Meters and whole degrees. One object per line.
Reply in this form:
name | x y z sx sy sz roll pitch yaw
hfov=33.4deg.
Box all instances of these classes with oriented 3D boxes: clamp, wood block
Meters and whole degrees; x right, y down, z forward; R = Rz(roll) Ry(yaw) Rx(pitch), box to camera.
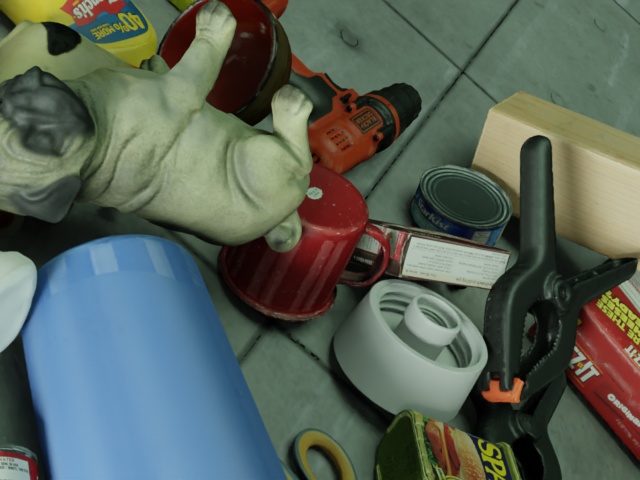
clamp | 0.185 0.044 0.844 0.164 0.036 0.210 40 60 -30
wood block | 0.252 -0.053 0.986 0.206 0.091 0.090 26 30 21
clamp | 0.157 0.148 0.827 0.120 0.039 0.171 15 50 -24

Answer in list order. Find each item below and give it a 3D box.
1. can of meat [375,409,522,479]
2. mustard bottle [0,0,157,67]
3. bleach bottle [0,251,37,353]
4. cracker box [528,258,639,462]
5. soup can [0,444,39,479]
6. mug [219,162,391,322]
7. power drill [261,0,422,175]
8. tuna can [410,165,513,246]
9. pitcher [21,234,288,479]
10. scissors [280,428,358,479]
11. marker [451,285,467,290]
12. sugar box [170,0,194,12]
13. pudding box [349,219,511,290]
can of meat | 0.088 0.170 0.719 0.083 0.057 0.102 24 27 -18
mustard bottle | -0.179 -0.164 0.802 0.191 0.058 0.096 49 38 6
bleach bottle | -0.276 -0.015 0.548 0.251 0.068 0.102 33 36 10
cracker box | 0.305 0.091 0.984 0.164 0.072 0.213 50 39 10
soup can | -0.162 0.158 0.510 0.068 0.069 0.102 7 51 -37
mug | -0.005 0.001 0.765 0.117 0.082 0.093 18 37 -12
power drill | -0.005 -0.149 0.942 0.187 0.057 0.184 47 38 4
tuna can | 0.124 -0.027 0.943 0.086 0.034 0.086 12 39 -10
pitcher | -0.082 0.124 0.580 0.144 0.149 0.243 -6 55 -25
scissors | 0.032 0.199 0.686 0.202 0.016 0.096 42 38 -2
marker | 0.136 0.005 0.954 0.020 0.020 0.121 38 38 -7
sugar box | -0.063 -0.267 0.972 0.048 0.093 0.176 41 37 -5
pudding box | 0.080 0.010 0.846 0.113 0.090 0.039 7 95 -37
